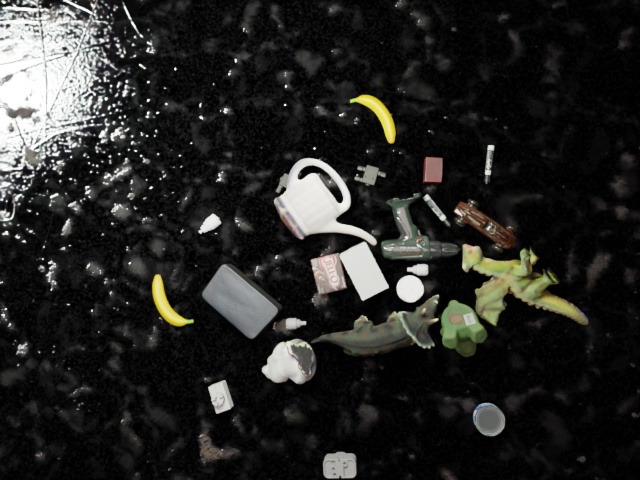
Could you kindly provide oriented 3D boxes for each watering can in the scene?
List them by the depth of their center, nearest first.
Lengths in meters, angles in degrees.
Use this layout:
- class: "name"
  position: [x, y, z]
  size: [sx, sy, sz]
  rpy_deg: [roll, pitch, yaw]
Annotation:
- class: "watering can"
  position: [0.005, -0.080, 1.588]
  size: [0.224, 0.104, 0.347]
  rpy_deg: [-34, 91, 2]

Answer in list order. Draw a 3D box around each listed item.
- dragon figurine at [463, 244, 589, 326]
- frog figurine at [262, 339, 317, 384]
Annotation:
- class: "dragon figurine"
  position: [0.573, 0.158, 1.513]
  size: [0.240, 0.124, 0.409]
  rpy_deg: [-39, 95, 19]
- class: "frog figurine"
  position: [-0.091, 0.378, 1.558]
  size: [0.137, 0.125, 0.156]
  rpy_deg: [45, 127, 0]
